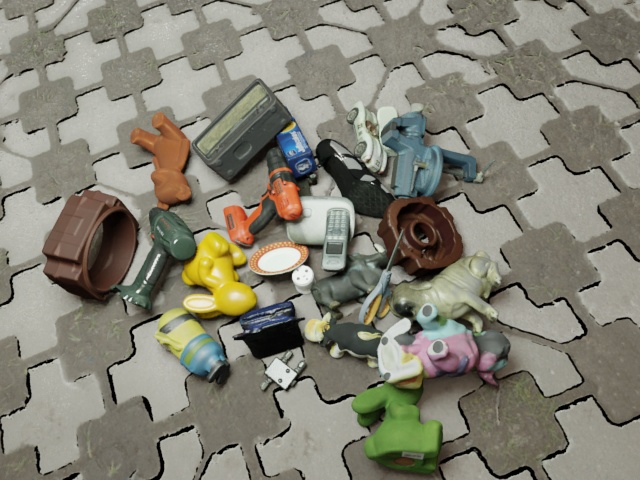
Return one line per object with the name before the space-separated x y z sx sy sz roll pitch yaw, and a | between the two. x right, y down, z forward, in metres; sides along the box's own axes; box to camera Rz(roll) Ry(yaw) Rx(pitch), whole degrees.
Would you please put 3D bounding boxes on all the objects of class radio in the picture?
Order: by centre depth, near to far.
radio | -0.181 -0.253 1.244 0.229 0.073 0.131 -44 45 6

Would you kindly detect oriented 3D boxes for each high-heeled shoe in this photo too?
high-heeled shoe | 0.091 -0.142 1.231 0.249 0.086 0.145 35 33 -2

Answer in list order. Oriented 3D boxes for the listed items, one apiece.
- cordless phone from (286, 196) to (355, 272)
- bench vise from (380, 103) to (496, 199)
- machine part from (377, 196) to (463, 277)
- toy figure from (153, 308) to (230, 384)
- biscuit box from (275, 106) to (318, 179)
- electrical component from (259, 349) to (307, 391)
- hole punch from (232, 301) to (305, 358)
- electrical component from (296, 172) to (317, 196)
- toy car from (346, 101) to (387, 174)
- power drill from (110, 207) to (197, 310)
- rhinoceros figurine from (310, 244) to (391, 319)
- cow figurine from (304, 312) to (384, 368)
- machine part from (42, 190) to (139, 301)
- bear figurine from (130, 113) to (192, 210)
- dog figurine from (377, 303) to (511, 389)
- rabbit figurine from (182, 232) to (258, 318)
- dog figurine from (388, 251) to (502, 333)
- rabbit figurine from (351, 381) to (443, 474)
cordless phone | -0.003 -0.004 1.118 0.147 0.088 0.184 1 48 7
bench vise | 0.249 -0.181 1.182 0.241 0.129 0.223 11 69 -13
machine part | 0.207 -0.008 1.107 0.179 0.056 0.179 10 60 -17
toy figure | -0.253 0.210 1.075 0.180 0.082 0.089 31 59 24
biscuit box | -0.068 -0.229 1.249 0.059 0.062 0.203 -22 47 -4
electrical component | -0.074 0.265 1.058 0.063 0.021 0.094 35 72 20
hole punch | -0.098 0.162 1.064 0.142 0.115 0.092 -14 55 -1
electrical component | -0.055 -0.124 1.233 0.102 0.045 0.078 -9 62 2
toy car | 0.110 -0.235 1.233 0.056 0.073 0.202 -32 47 27
power drill | -0.356 0.036 1.146 0.232 0.086 0.207 20 72 50
rhinoceros figurine | 0.074 0.082 1.108 0.190 0.073 0.112 -29 56 -7
cow figurine | 0.049 0.188 1.038 0.167 0.098 0.068 14 66 8
machine part | -0.470 0.014 1.127 0.087 0.201 0.201 13 66 8
bear figurine | -0.368 -0.174 1.254 0.120 0.131 0.196 -21 55 30
dog figurine | 0.233 0.213 0.971 0.191 0.219 0.108 -40 40 27
rabbit figurine | -0.207 0.091 1.104 0.162 0.121 0.173 -41 68 -9
dog figurine | 0.234 0.084 1.029 0.191 0.121 0.172 14 52 -1
rabbit figurine | 0.142 0.319 0.975 0.159 0.121 0.170 -3 46 13
